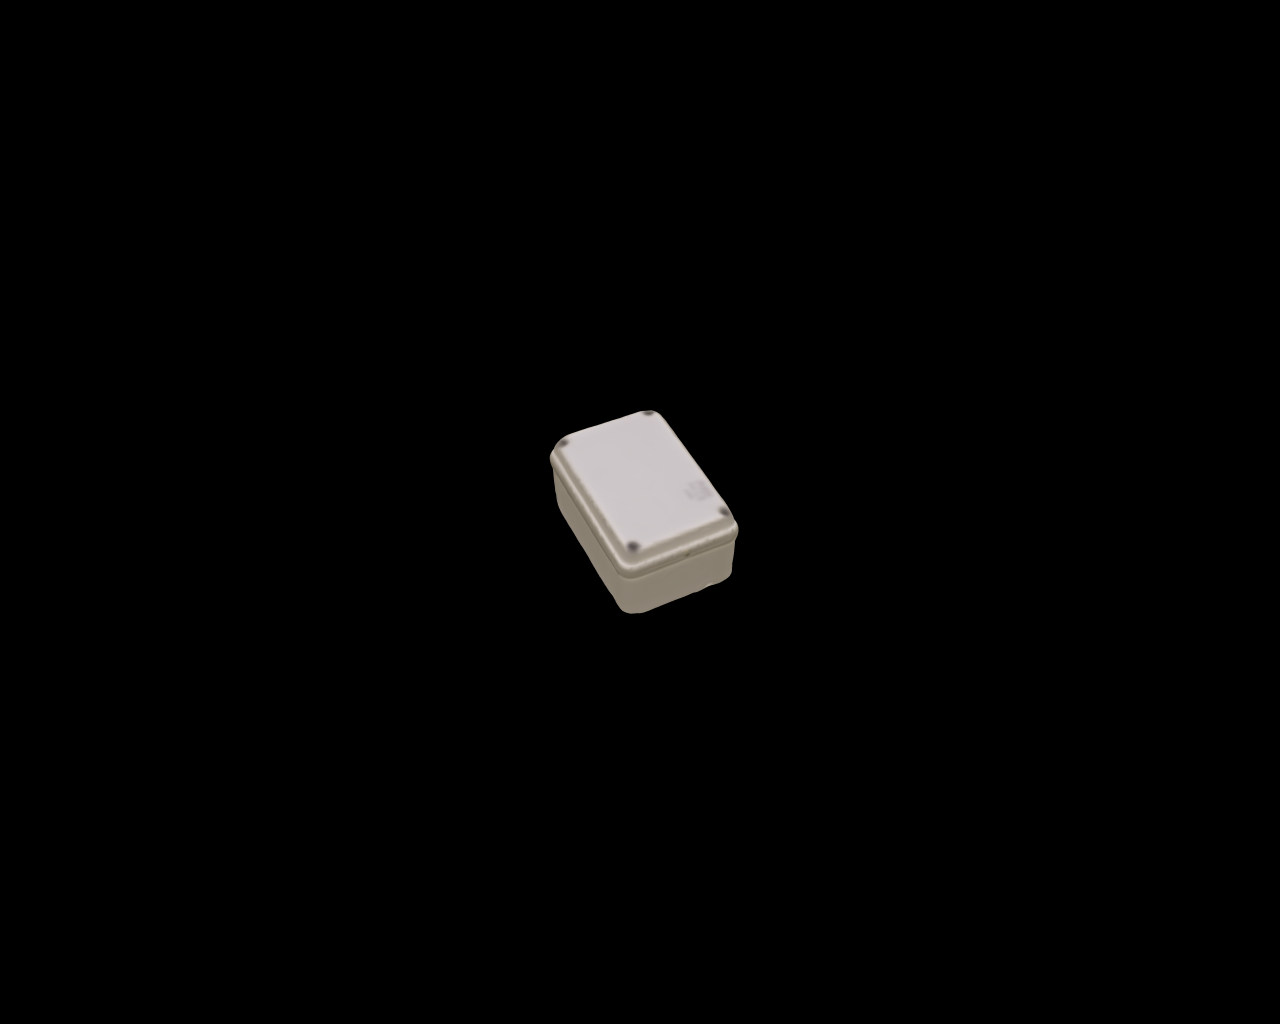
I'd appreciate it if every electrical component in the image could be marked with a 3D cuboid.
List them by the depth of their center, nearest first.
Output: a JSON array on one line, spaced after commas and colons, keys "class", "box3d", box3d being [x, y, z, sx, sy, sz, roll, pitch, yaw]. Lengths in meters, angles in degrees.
[{"class": "electrical component", "box3d": [0.001, -0.003, 0.650, 0.078, 0.057, 0.113, -20, 50, -17]}]
